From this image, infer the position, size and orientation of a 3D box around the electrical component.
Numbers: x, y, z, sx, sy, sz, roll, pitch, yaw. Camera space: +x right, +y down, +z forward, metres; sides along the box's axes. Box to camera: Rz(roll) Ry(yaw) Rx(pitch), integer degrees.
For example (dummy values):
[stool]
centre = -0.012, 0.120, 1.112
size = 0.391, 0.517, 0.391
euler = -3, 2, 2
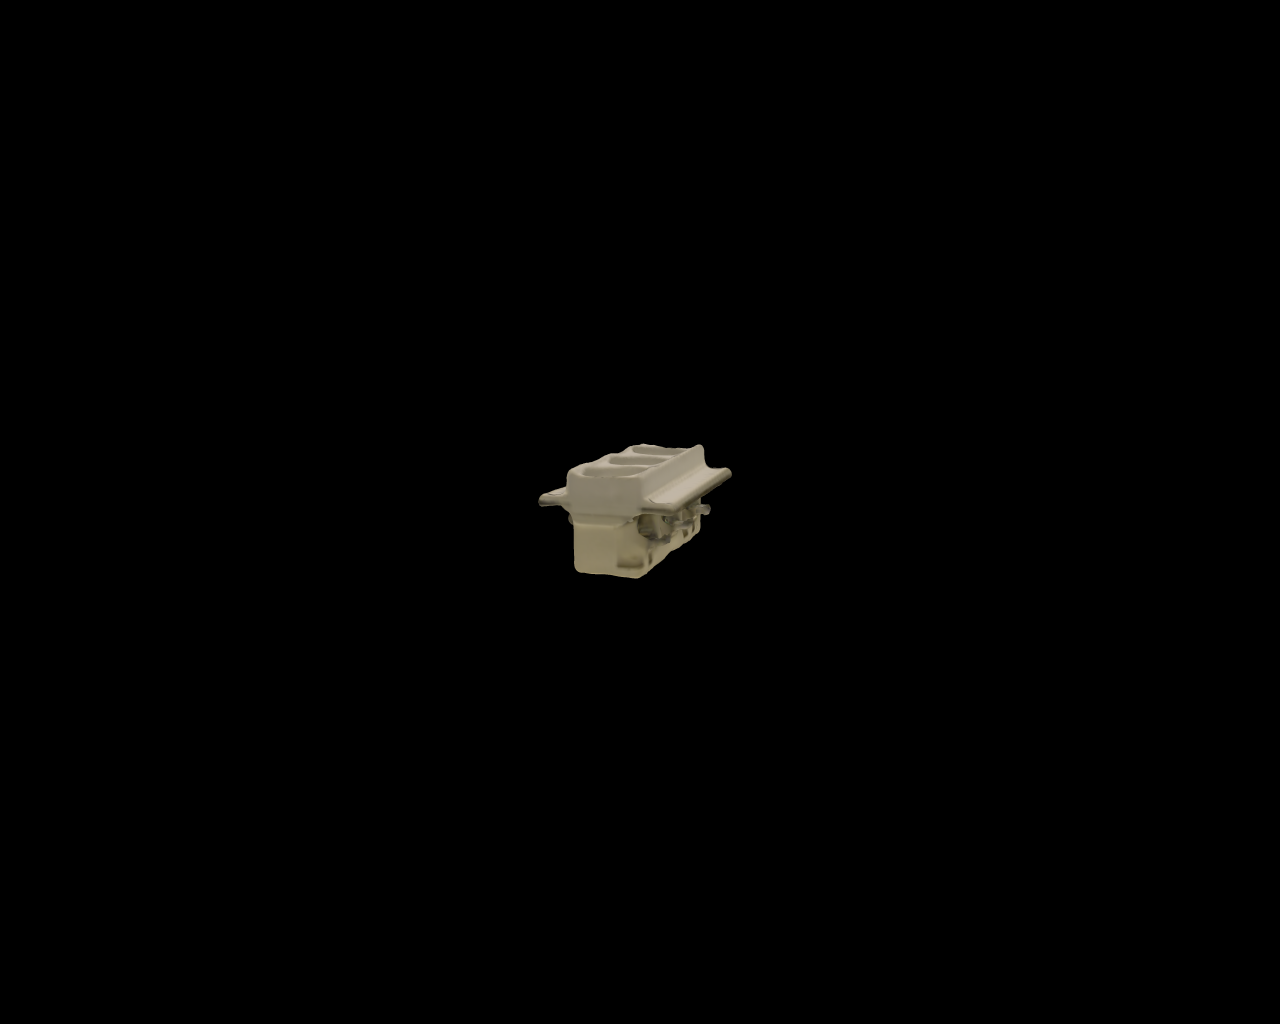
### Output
[electrical component]
centre = 0.001, -0.003, 0.650
size = 0.079, 0.063, 0.121
euler = 4, 13, 19
